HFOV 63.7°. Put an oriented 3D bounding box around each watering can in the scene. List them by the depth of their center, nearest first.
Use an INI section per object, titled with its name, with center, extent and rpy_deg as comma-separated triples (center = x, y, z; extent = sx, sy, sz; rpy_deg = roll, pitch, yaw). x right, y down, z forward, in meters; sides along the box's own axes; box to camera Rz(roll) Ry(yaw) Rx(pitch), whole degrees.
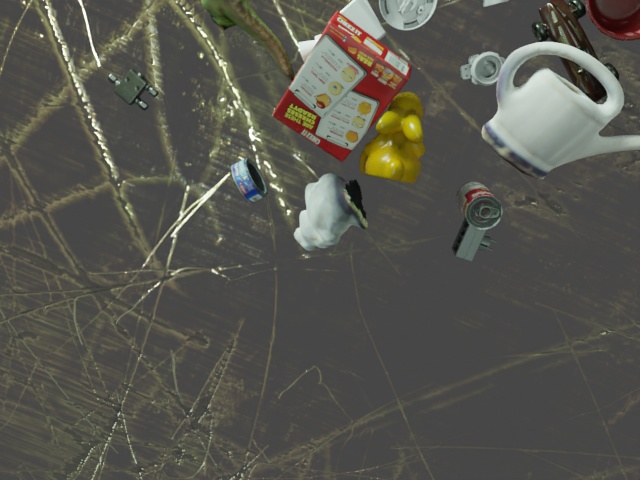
[watering can]
center = 0.445, -0.194, 0.920
extent = 0.346, 0.106, 0.220
rpy_deg = 35, 125, -8

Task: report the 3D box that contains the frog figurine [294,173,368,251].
[frog figurine]
center = 0.003, -0.051, 1.021
extent = 0.158, 0.122, 0.139
rpy_deg = -26, 73, 21

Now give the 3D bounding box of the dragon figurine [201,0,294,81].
[dragon figurine]
center = -0.173, -0.432, 0.838
extent = 0.121, 0.246, 0.408
rpy_deg = -39, 100, 11
